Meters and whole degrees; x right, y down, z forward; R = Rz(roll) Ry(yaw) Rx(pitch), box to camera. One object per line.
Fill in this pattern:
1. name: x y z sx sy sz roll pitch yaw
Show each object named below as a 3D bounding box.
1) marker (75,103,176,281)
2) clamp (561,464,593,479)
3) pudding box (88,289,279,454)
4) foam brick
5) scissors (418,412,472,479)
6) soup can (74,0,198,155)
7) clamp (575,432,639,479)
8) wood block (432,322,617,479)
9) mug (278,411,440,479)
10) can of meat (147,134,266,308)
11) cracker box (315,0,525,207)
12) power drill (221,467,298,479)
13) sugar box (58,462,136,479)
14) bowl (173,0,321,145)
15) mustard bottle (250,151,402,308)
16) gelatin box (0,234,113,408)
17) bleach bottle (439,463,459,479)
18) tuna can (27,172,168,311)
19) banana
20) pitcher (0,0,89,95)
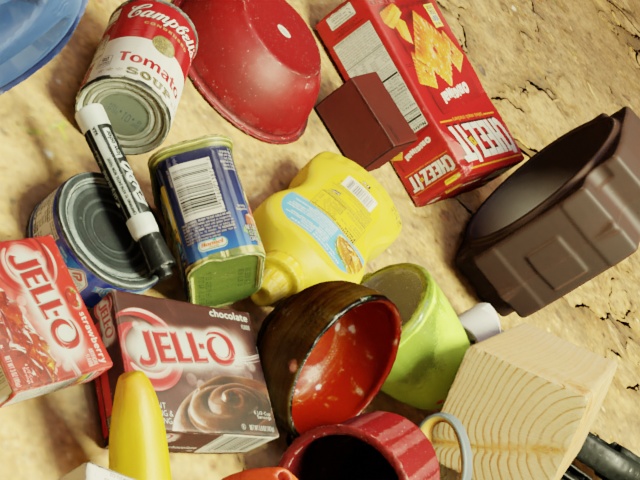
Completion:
1. marker: -0.120 -0.030 0.665 0.020 0.020 0.121 -9 69 -56
2. clamp: 0.249 0.233 0.947 0.120 0.039 0.171 35 -8 44
3. pudding box: -0.085 0.084 0.657 0.113 0.039 0.090 16 50 -46
4. foam brick: 0.043 -0.109 0.991 0.052 0.051 0.078 -22 79 -57
5. scissors: 0.058 0.217 0.734 0.016 0.096 0.202 24 74 -58
6. soup can: -0.129 -0.117 0.755 0.068 0.069 0.102 38 37 -26
7. clamp: 0.277 0.209 0.996 0.210 0.036 0.165 31 1 -13
8. wood block: 0.164 0.129 0.832 0.091 0.090 0.205 25 9 19
9. mug: 0.039 0.160 0.687 0.081 0.117 0.093 -7 109 -66
10. can of meat: -0.074 -0.008 0.705 0.057 0.102 0.084 -15 71 -10
11. cracker box: 0.108 -0.151 1.099 0.163 0.072 0.214 -18 77 -57
12. power drill: -0.032 0.218 0.558 0.184 0.057 0.187 56 27 -39
13. sugar box: -0.118 0.196 0.462 0.048 0.093 0.176 32 39 -34
14. bowl: -0.050 -0.164 0.915 0.162 0.055 0.162 34 38 -32
15. mustard bottle: -0.006 0.001 0.819 0.096 0.058 0.191 46 32 -2
16. gelatin box: -0.166 0.043 0.595 0.073 0.030 0.089 -10 70 -56
17. bleach bottle: 0.176 0.246 0.841 0.250 0.068 0.102 36 36 -25
18. tuna can: -0.137 0.001 0.669 0.086 0.034 0.086 33 38 -31
19. banana: -0.094 0.168 0.546 0.037 0.070 0.198 0 58 -4
20. pitcher: -0.259 -0.195 0.611 0.243 0.145 0.149 55 20 5
